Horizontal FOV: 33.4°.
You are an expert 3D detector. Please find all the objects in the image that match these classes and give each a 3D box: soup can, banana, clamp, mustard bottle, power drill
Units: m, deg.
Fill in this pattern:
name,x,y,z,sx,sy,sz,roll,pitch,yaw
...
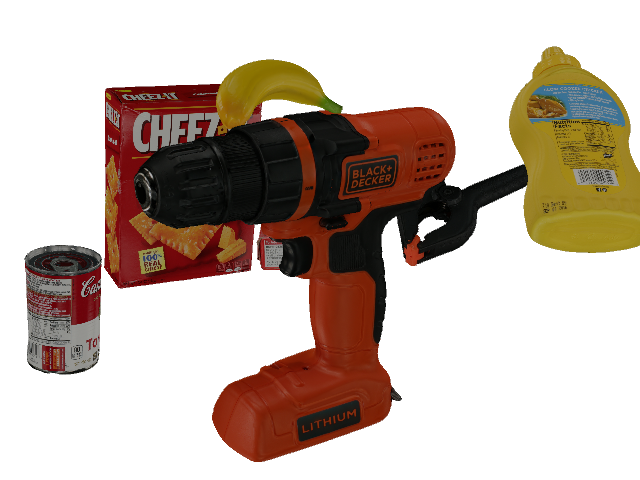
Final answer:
name,x,y,z,sx,sy,sz,roll,pitch,yaw
soup can,-0.236,0.063,0.977,0.068,0.102,0.068,5,20,-2
banana,-0.046,-0.136,0.969,0.070,0.037,0.197,36,26,19
clamp,0.123,-0.046,1.090,0.120,0.039,0.171,28,53,29
mustard bottle,0.202,-0.082,0.859,0.096,0.191,0.058,1,-35,-5
power drill,-0.014,0.023,0.570,0.184,0.188,0.057,-11,31,-32

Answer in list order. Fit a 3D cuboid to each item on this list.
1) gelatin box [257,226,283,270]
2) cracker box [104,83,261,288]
name,x,y,z,sx,sy,sz,roll,pitch,yaw
gelatin box,-0.001,-0.005,0.813,0.089,0.030,0.073,-1,22,2
cracker box,-0.154,-0.062,1.193,0.164,0.214,0.072,-6,25,-26
